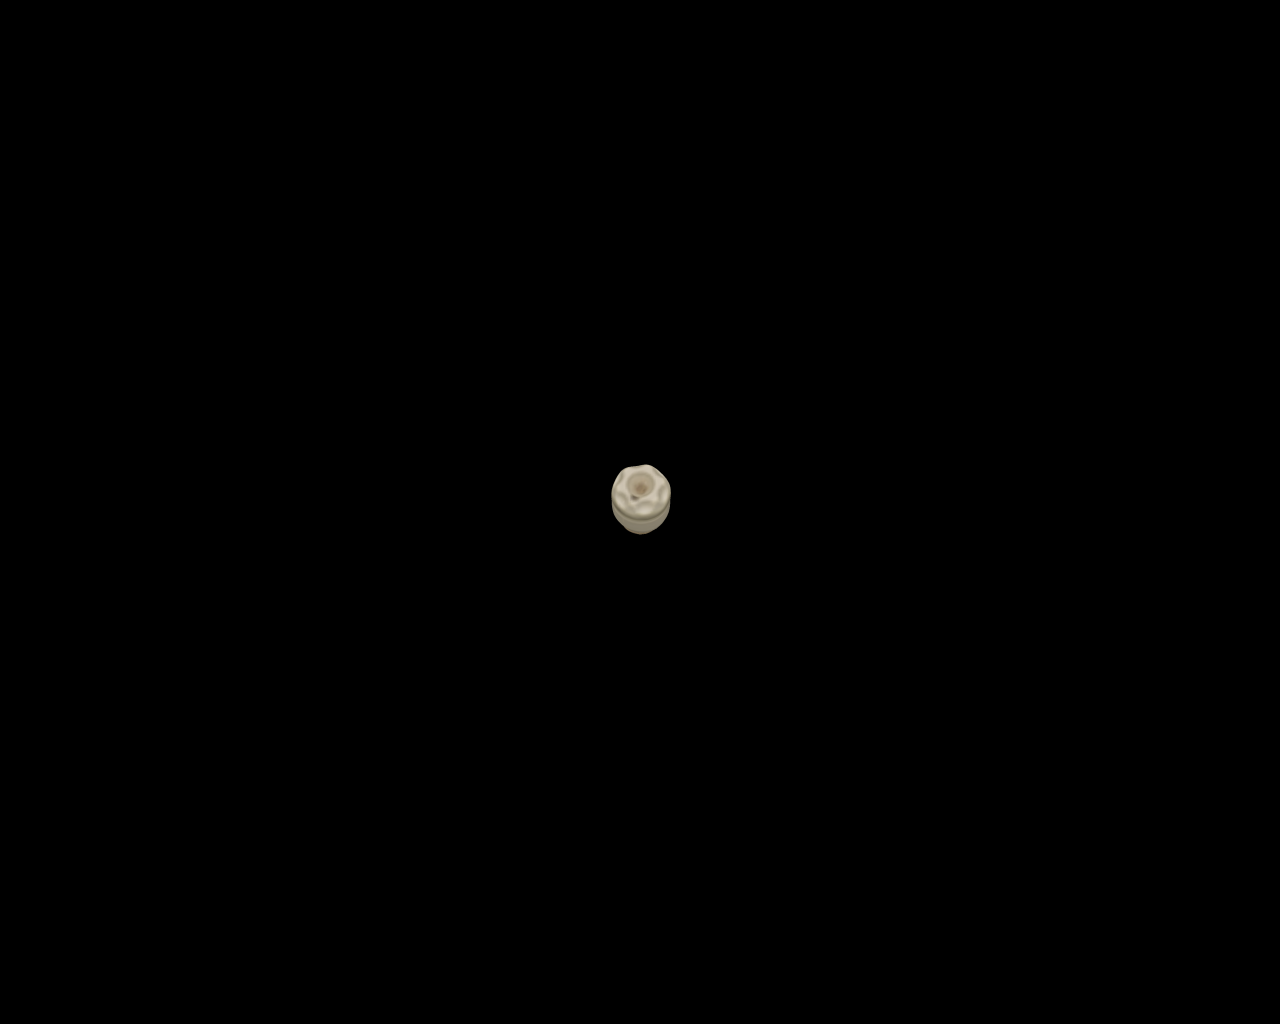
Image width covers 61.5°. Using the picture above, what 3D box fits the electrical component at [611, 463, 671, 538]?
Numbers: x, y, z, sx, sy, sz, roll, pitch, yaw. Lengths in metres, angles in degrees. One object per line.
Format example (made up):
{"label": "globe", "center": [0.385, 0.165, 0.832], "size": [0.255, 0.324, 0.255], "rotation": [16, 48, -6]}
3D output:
{"label": "electrical component", "center": [0.001, -0.003, 0.650], "size": [0.035, 0.035, 0.061], "rotation": [0, -27, 0]}
